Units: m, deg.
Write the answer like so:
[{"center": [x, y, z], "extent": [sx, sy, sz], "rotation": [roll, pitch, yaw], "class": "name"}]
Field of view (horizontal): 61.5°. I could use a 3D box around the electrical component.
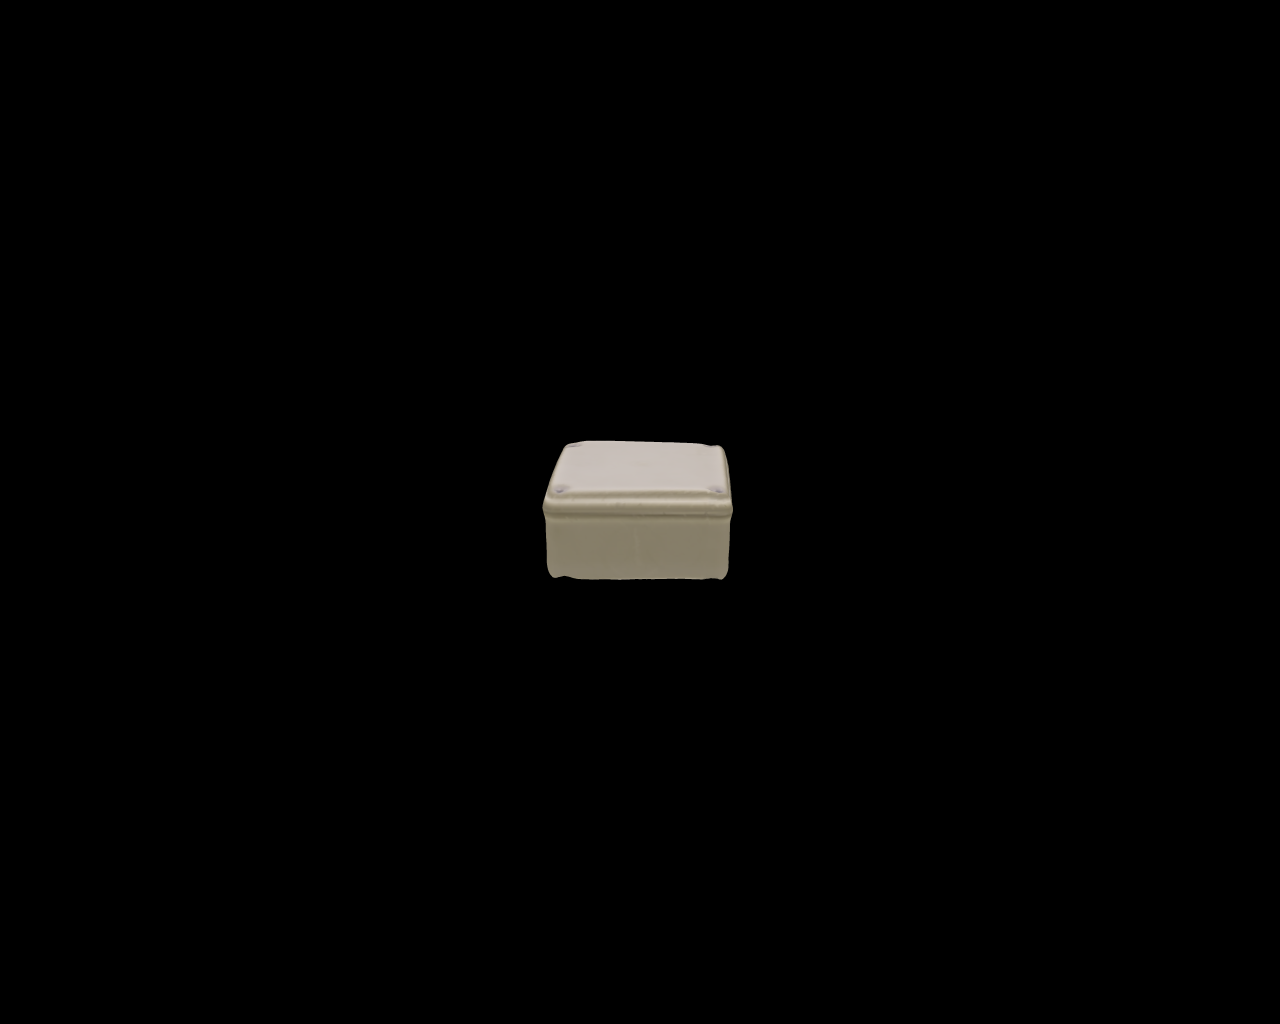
[{"center": [0.001, -0.003, 0.650], "extent": [0.109, 0.056, 0.109], "rotation": [1, 20, 2], "class": "electrical component"}]
